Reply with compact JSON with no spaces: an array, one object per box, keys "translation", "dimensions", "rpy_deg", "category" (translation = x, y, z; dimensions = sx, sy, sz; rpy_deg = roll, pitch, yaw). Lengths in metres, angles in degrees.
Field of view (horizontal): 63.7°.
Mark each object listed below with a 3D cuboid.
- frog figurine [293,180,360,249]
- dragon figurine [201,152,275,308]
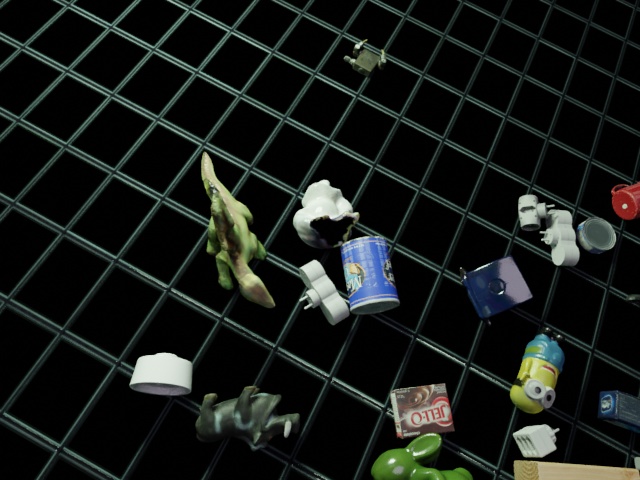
[{"translation":[0.003,-0.057,1.141],"dimensions":[0.138,0.120,0.162],"rpy_deg":[-23,37,-10],"category":"frog figurine"},{"translation":[-0.183,-0.045,1.016],"dimensions":[0.123,0.239,0.415],"rpy_deg":[-21,74,-12],"category":"dragon figurine"}]
